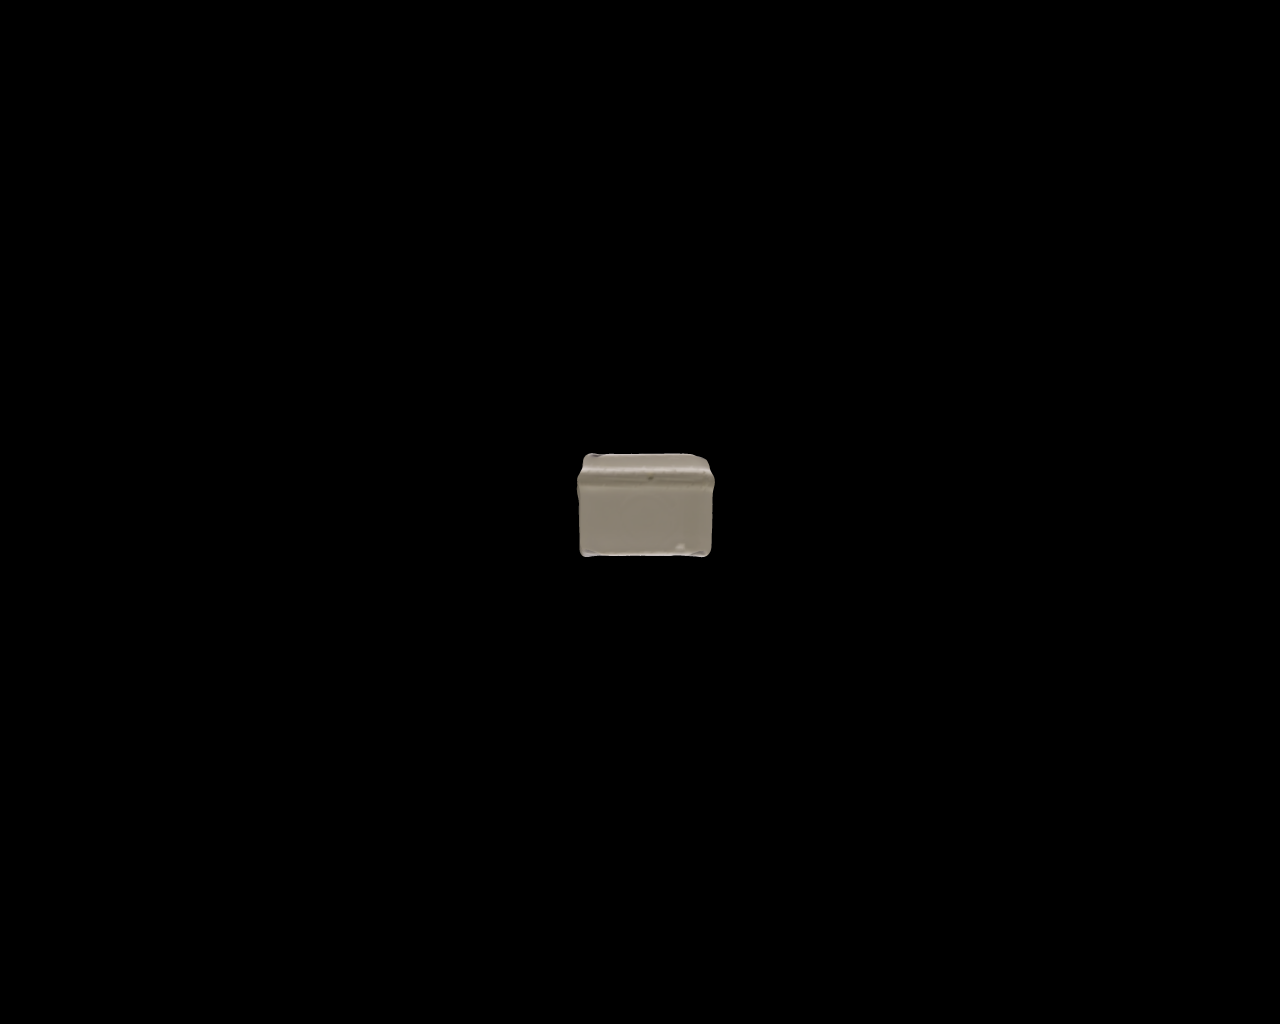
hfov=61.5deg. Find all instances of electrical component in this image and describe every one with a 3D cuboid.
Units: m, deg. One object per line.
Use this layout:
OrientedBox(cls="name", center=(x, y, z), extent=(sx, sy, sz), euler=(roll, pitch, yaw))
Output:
OrientedBox(cls="electrical component", center=(0.001, -0.003, 0.650), extent=(0.078, 0.057, 0.113), euler=(0, -2, -4))
